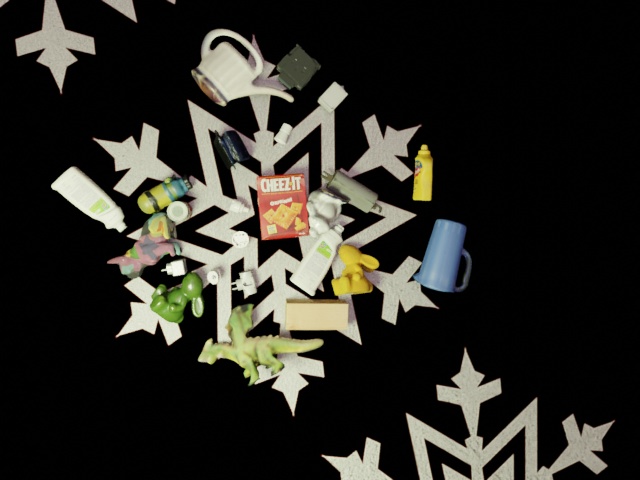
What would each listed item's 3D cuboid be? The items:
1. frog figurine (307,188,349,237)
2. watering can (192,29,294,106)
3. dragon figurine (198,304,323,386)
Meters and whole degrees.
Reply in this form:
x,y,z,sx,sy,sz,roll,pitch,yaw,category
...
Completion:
x,y,z,sx,sy,sz,roll,pitch,yaw,category
0.005,-0.087,1.734,0.124,0.159,0.136,30,6,33,frog figurine
-0.269,-0.530,1.697,0.225,0.346,0.104,-44,5,-3,watering can
-0.213,0.326,1.694,0.408,0.243,0.123,-29,0,10,dragon figurine
